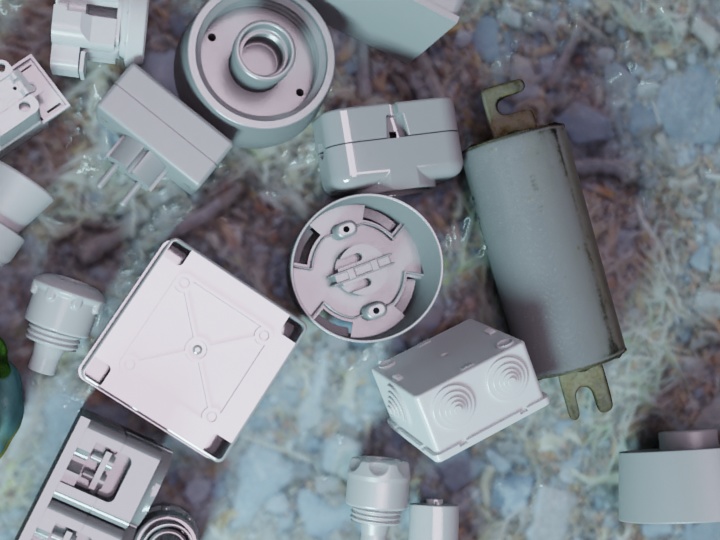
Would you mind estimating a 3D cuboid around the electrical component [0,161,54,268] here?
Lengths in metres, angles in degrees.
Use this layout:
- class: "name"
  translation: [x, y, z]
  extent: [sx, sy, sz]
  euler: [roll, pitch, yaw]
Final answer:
- class: "electrical component"
  translation: [-0.229, -0.035, 0.684]
  extent: [0.045, 0.045, 0.055]
  euler: [34, 79, -10]

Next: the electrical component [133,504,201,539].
- class: "electrical component"
  translation: [-0.124, 0.177, 0.687]
  extent: [0.048, 0.062, 0.048]
  euler: [1, 86, -14]

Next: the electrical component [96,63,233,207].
- class: "electrical component"
  translation: [-0.141, -0.077, 0.708]
  extent: [0.083, 0.047, 0.075]
  euler: [39, 78, -9]

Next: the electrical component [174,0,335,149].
- class: "electrical component"
  translation: [-0.068, -0.140, 0.724]
  extent: [0.108, 0.060, 0.108]
  euler: [1, 86, -14]

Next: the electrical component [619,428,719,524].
- class: "electrical component"
  translation: [0.235, 0.144, 0.762]
  extent: [0.108, 0.108, 0.060]
  euler: [-2, 81, -15]

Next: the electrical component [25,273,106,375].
- class: "electrical component"
  translation: [-0.194, 0.036, 0.689]
  extent: [0.048, 0.048, 0.062]
  euler: [20, 89, -12]

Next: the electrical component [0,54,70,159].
- class: "electrical component"
  translation: [-0.229, -0.100, 0.678]
  extent: [0.081, 0.064, 0.042]
  euler: [-39, 97, -14]

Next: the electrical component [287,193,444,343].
- class: "electrical component"
  translation: [0.000, 0.000, 0.730]
  extent: [0.099, 0.064, 0.099]
  euler: [1, 86, -14]

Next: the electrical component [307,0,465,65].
- class: "electrical component"
  translation: [-0.024, -0.217, 0.717]
  extent: [0.186, 0.105, 0.060]
  euler: [24, 81, -12]

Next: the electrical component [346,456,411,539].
- class: "electrical component"
  translation: [0.011, 0.159, 0.733]
  extent: [0.043, 0.043, 0.062]
  euler: [6, 86, -14]

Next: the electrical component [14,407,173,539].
- class: "electrical component"
  translation: [-0.177, 0.167, 0.660]
  extent: [0.062, 0.089, 0.150]
  euler: [27, 80, -11]

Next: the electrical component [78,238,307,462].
- class: "electrical component"
  translation: [-0.109, 0.052, 0.703]
  extent: [0.109, 0.056, 0.108]
  euler: [34, 79, -10]

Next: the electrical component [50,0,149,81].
- class: "electrical component"
  translation: [-0.168, -0.164, 0.702]
  extent: [0.057, 0.058, 0.078]
  euler: [6, 84, -11]

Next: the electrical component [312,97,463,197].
- class: "electrical component"
  translation: [0.020, -0.082, 0.746]
  extent: [0.095, 0.054, 0.059]
  euler: [-9, 89, -15]

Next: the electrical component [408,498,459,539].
- class: "electrical component"
  translation: [0.051, 0.191, 0.743]
  extent: [0.044, 0.044, 0.065]
  euler: [5, 80, -14]

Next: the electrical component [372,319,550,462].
- class: "electrical component"
  translation: [0.064, 0.077, 0.725]
  extent: [0.100, 0.100, 0.048]
  euler: [-25, 106, -15]
